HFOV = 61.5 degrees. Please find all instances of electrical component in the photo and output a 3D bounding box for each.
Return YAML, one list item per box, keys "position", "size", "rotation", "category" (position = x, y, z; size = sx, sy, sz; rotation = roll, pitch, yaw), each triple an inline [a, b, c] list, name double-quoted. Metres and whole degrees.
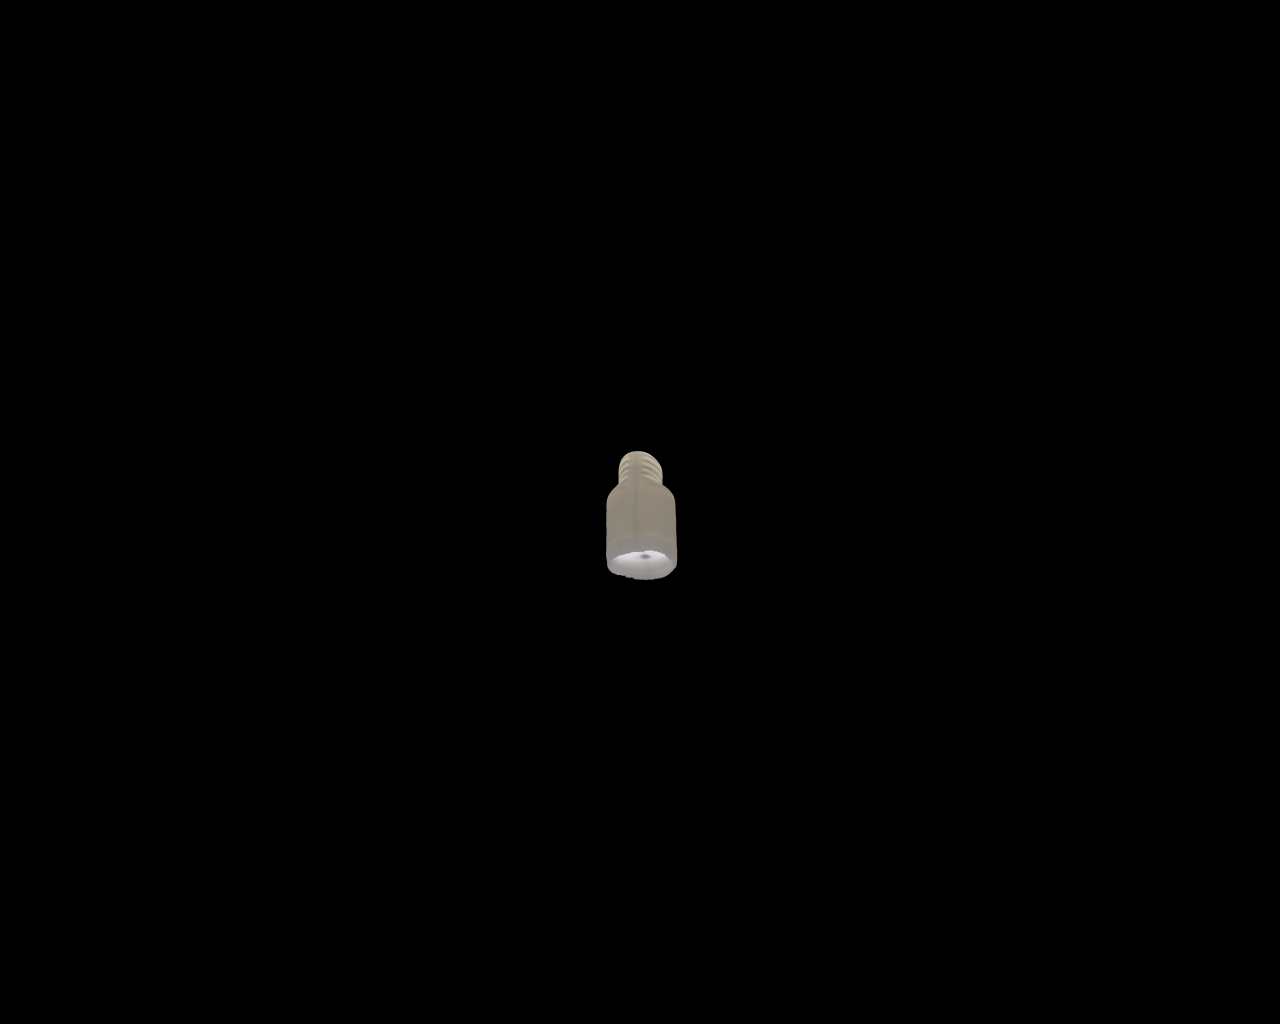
- position: [0.001, -0.003, 0.650]
  size: [0.043, 0.081, 0.043]
  rotation: [0, -27, 0]
  category: "electrical component"
